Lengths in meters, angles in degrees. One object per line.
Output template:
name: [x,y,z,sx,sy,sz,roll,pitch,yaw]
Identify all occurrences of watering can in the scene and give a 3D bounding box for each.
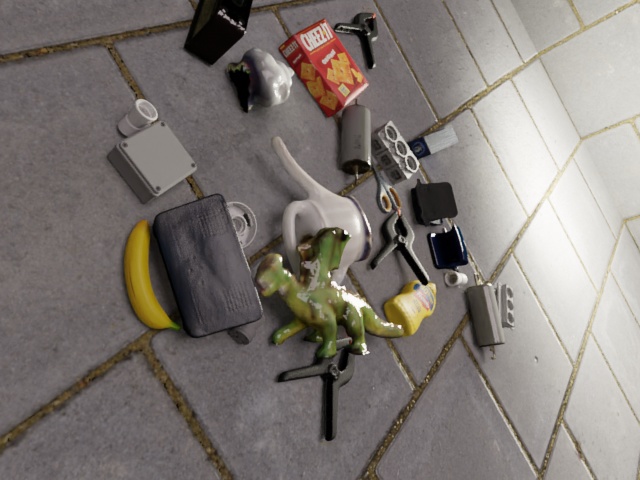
watering can: [0.003,-0.056,1.112,0.225,0.103,0.348,-10,88,-45]

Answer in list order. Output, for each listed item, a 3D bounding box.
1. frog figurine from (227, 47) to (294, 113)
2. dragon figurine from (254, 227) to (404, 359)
frog figurine: [-0.110,-0.364,1.144,0.161,0.120,0.139,-25,72,-35]
dragon figurine: [0.033,0.096,1.021,0.410,0.122,0.242,2,92,-42]
